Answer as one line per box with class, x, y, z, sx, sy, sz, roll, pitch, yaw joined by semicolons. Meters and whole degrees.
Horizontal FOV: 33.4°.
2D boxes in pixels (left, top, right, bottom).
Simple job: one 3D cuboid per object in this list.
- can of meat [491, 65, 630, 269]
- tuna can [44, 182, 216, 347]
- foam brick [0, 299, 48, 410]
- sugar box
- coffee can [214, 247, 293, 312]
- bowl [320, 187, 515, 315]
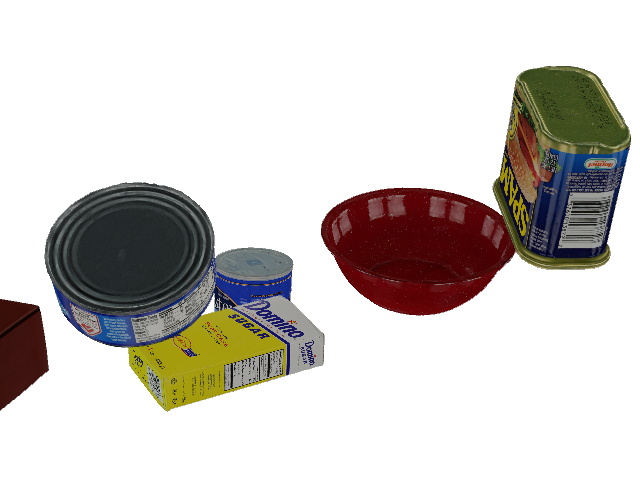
can of meat;0.143;-0.046;0.639;0.057;0.084;0.102;0;36;-5
tuna can;-0.096;0.012;0.552;0.086;0.086;0.034;0;-39;0
foam brick;-0.229;0.080;0.717;0.053;0.051;0.078;8;28;24
sugar box;-0.094;0.109;1.068;0.176;0.048;0.093;-16;32;-26
coffee can;-0.089;0.092;1.403;0.103;0.140;0.103;2;20;-1
bowl;0.080;0.015;0.892;0.162;0.055;0.162;1;30;-1
